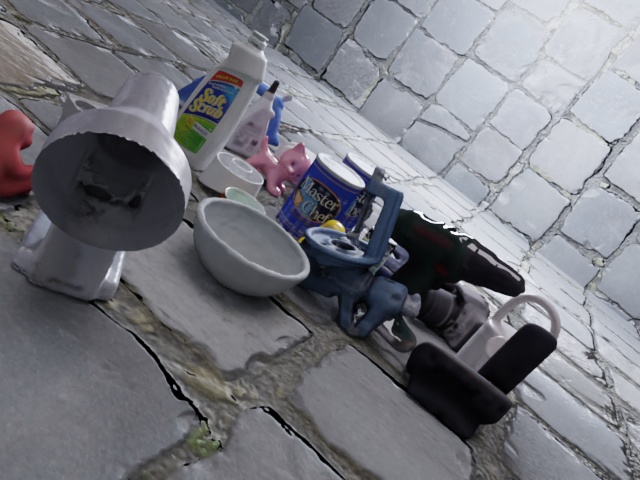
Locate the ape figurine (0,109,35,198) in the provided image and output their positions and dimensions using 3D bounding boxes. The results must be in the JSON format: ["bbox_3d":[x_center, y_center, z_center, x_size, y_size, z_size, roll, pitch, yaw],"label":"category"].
[{"bbox_3d":[-0.331,-0.094,0.604,0.077,0.092,0.076,42,20,16],"label":"ape figurine"}]

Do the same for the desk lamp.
[{"bbox_3d":[-0.200,-0.048,0.533,0.118,0.213,0.203,27,21,-24],"label":"desk lamp"}]

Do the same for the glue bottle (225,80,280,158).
[{"bbox_3d":[-0.131,-0.258,1.193,0.078,0.173,0.037,21,24,-37],"label":"glue bottle"}]

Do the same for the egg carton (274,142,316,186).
[{"bbox_3d":[-0.035,-0.158,1.284,0.150,0.069,0.107,34,19,-6],"label":"egg carton"}]

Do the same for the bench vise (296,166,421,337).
[{"bbox_3d":[0.074,0.016,0.839,0.207,0.219,0.121,33,19,-7],"label":"bench vise"}]

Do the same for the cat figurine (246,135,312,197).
[{"bbox_3d":[-0.073,-0.153,1.134,0.128,0.117,0.067,36,19,0],"label":"cat figurine"}]

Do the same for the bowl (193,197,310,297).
[{"bbox_3d":[-0.100,0.021,0.751,0.168,0.074,0.167,32,20,-12],"label":"bowl"}]

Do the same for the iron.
[{"bbox_3d":[-0.187,-0.311,1.271,0.259,0.141,0.118,22,24,-35],"label":"iron"}]

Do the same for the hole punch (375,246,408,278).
[{"bbox_3d":[0.121,0.036,1.064,0.108,0.091,0.101,36,19,0],"label":"hole punch"}]

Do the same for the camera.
[{"bbox_3d":[0.231,0.116,1.050,0.137,0.100,0.143,28,21,-23],"label":"camera"}]

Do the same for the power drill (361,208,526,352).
[{"bbox_3d":[0.169,0.069,0.894,0.229,0.208,0.076,44,21,21],"label":"power drill"}]

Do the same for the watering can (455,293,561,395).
[{"bbox_3d":[0.288,0.169,0.884,0.101,0.194,0.173,37,19,3],"label":"watering can"}]

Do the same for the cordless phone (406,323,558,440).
[{"bbox_3d":[0.220,0.165,0.792,0.147,0.185,0.094,36,19,-1],"label":"cordless phone"}]

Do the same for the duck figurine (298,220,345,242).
[{"bbox_3d":[0.009,0.003,0.959,0.077,0.086,0.104,33,20,-9],"label":"duck figurine"}]
